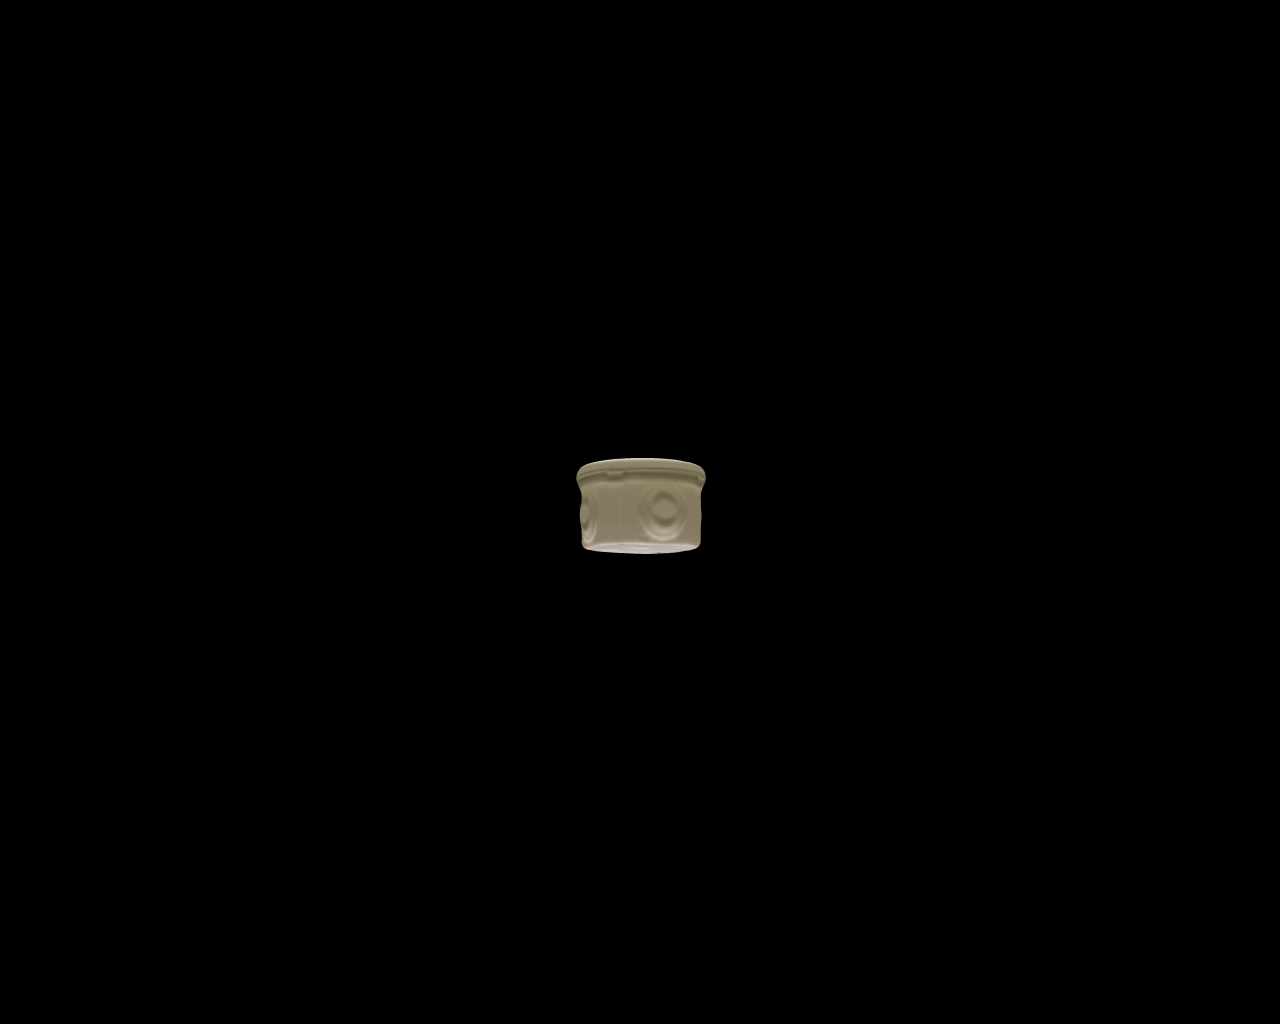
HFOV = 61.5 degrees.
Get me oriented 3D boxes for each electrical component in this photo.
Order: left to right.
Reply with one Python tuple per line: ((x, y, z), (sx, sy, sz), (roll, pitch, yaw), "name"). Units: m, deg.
((0.001, -0.003, 0.650), (0.080, 0.051, 0.080), (0, -7, 0), "electrical component")
